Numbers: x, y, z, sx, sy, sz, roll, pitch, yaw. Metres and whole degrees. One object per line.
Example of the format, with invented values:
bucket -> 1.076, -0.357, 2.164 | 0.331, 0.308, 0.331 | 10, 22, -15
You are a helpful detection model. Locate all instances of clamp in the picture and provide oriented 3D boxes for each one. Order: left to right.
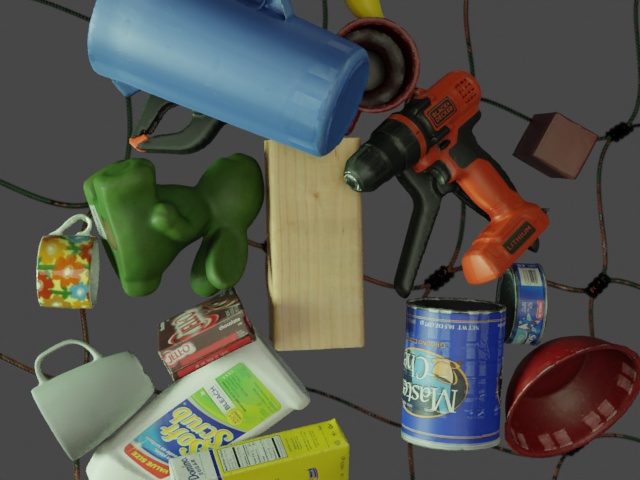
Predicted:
clamp -> -0.109, -0.133, 1.072 | 0.171, 0.039, 0.120 | -42, 78, 1
clamp -> 0.139, -0.057, 1.111 | 0.164, 0.036, 0.210 | -12, 94, -13

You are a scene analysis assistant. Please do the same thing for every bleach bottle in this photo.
bleach bottle -> -0.137, 0.202, 1.088 | 0.251, 0.068, 0.102 | -39, 99, 0

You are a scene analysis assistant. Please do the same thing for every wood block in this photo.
wood block -> -0.008, 0.001, 1.072 | 0.090, 0.091, 0.206 | -2, 95, -6

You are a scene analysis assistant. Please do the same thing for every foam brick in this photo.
foam brick -> 0.241, -0.097, 1.100 | 0.053, 0.078, 0.051 | 29, 92, -8

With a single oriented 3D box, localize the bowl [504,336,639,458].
bowl -> 0.252, 0.152, 1.109 | 0.162, 0.055, 0.162 | -13, 132, -15

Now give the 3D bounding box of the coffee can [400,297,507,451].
coffee can -> 0.136, 0.134, 1.092 | 0.102, 0.103, 0.140 | 2, 94, -7

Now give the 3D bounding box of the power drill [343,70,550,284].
power drill -> 0.128, -0.051, 1.045 | 0.184, 0.057, 0.187 | -41, 102, -27

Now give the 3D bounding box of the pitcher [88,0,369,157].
pitcher -> -0.079, -0.179, 0.984 | 0.243, 0.149, 0.145 | 24, 76, 11

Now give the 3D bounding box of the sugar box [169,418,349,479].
sugar box -> -0.060, 0.243, 1.075 | 0.176, 0.048, 0.093 | -14, 130, -16

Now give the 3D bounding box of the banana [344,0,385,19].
banana -> 0.055, -0.309, 1.086 | 0.069, 0.037, 0.198 | 6, 95, -25

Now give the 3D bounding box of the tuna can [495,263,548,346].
tuna can -> 0.208, 0.066, 1.104 | 0.033, 0.086, 0.086 | 3, 94, -5

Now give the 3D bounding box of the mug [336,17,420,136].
mug -> 0.043, -0.160, 1.070 | 0.093, 0.081, 0.117 | 18, 92, -8

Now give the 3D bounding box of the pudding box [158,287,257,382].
pudding box -> -0.113, 0.091, 1.055 | 0.090, 0.113, 0.039 | -26, 100, -4
